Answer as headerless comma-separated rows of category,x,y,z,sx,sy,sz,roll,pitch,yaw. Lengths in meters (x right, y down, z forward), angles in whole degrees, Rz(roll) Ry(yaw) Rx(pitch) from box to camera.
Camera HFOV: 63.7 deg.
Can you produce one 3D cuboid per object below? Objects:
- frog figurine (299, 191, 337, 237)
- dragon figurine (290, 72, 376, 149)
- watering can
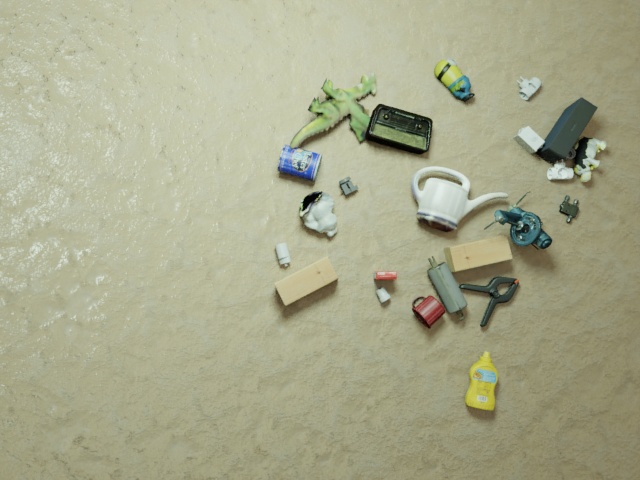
frog figurine,0.006,-0.093,1.852,0.157,0.123,0.139,43,74,-32
dragon figurine,0.081,-0.452,1.882,0.242,0.121,0.413,29,80,-6
watering can,0.483,-0.133,1.841,0.348,0.103,0.225,19,85,3
